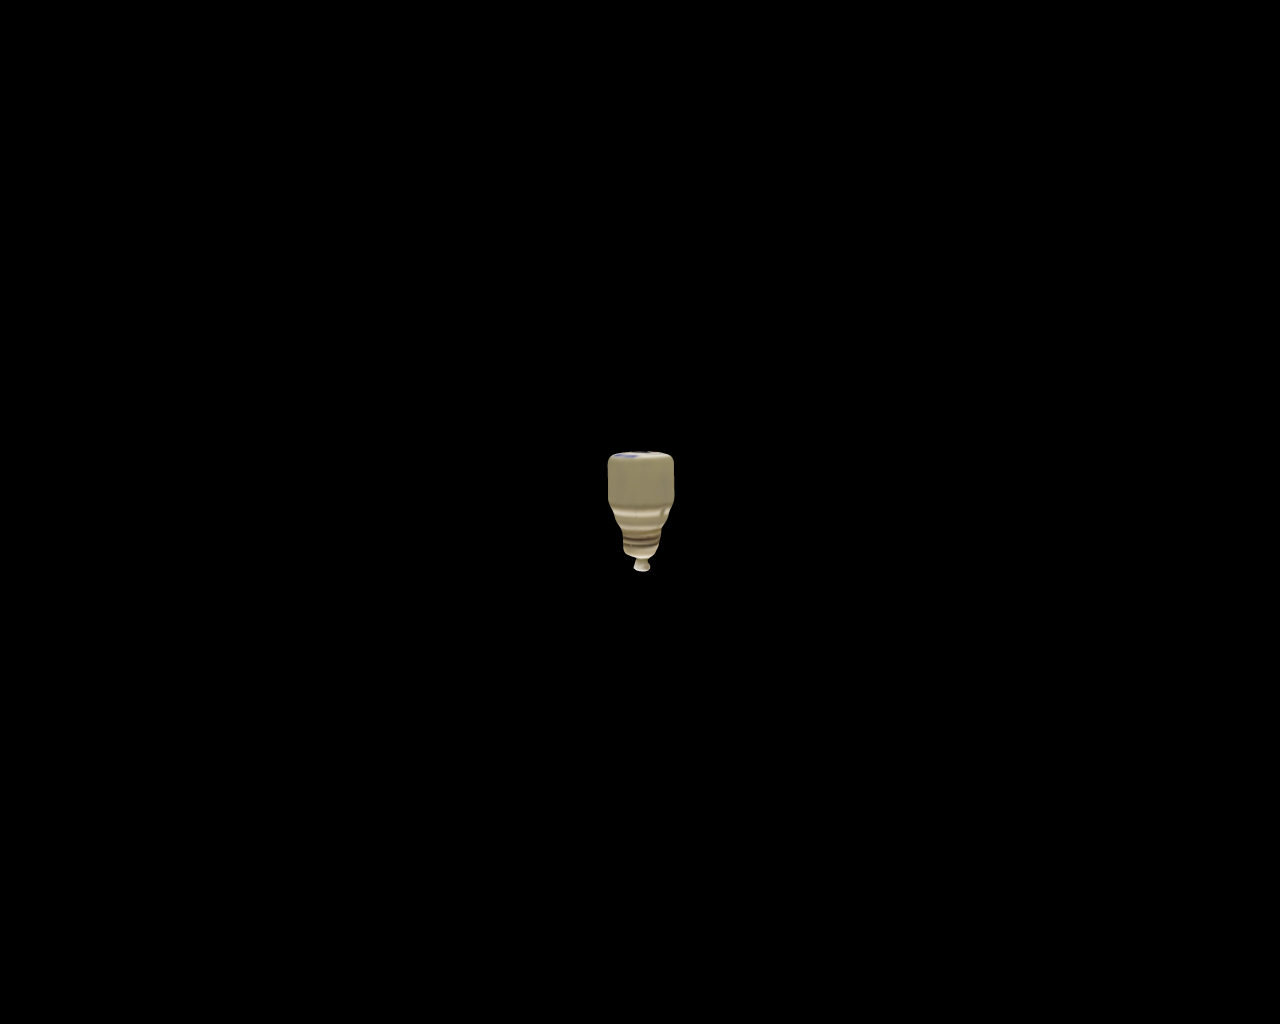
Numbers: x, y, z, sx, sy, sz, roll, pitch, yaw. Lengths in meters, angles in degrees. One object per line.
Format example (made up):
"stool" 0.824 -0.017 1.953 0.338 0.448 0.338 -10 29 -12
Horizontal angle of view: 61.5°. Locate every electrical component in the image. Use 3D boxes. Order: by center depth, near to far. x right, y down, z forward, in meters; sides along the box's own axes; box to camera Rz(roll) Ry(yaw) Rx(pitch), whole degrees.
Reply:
"electrical component" 0.001 -0.003 0.650 0.040 0.078 0.040 0 7 0
